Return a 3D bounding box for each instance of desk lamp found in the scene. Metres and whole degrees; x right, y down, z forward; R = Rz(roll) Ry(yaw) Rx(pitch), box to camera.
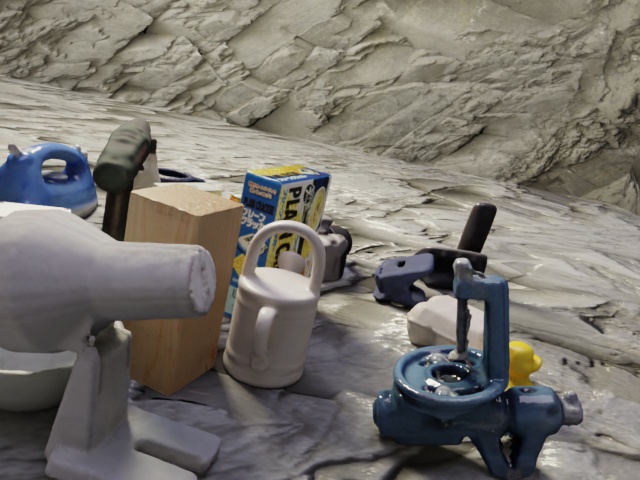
[{"bbox_3d":[-0.176,0.090,0.488,0.203,0.213,0.118,15,17,6],"label":"desk lamp"}]

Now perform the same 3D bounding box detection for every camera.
[{"bbox_3d":[0.010,0.004,1.102,0.137,0.101,0.142,-4,24,-44],"label":"camera"}]

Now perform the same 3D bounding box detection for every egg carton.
[{"bbox_3d":[0.210,0.140,0.870,0.149,0.069,0.107,24,20,31],"label":"egg carton"}]

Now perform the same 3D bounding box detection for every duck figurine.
[{"bbox_3d":[0.250,0.175,0.761,0.105,0.086,0.077,6,18,-24],"label":"duck figurine"}]

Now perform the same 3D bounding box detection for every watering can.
[{"bbox_3d":[-0.052,0.066,0.693,0.101,0.194,0.172,7,18,-19],"label":"watering can"}]

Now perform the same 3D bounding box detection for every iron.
[{"bbox_3d":[-0.479,-0.114,1.036,0.118,0.141,0.259,16,17,10],"label":"iron"}]

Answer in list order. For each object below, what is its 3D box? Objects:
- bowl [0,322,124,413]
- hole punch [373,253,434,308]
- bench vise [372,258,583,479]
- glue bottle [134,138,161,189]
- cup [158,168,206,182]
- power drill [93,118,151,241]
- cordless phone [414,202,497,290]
[{"bbox_3d":[-0.281,0.117,0.560,0.167,0.075,0.167,12,17,-4],"label":"bowl"},{"bbox_3d":[0.151,0.064,1.035,0.101,0.091,0.109,15,17,6],"label":"hole punch"},{"bbox_3d":[0.177,0.132,0.614,0.208,0.220,0.121,9,17,-15],"label":"bench vise"},{"bbox_3d":[-0.325,-0.106,1.073,0.078,0.173,0.037,5,19,-26],"label":"glue bottle"},{"bbox_3d":[-0.299,-0.092,1.184,0.118,0.095,0.091,5,19,-25],"label":"cup"},{"bbox_3d":[-0.330,-0.090,0.956,0.076,0.208,0.229,10,17,-12],"label":"power drill"},{"bbox_3d":[0.275,0.003,1.161,0.148,0.185,0.094,8,18,-17],"label":"cordless phone"}]
